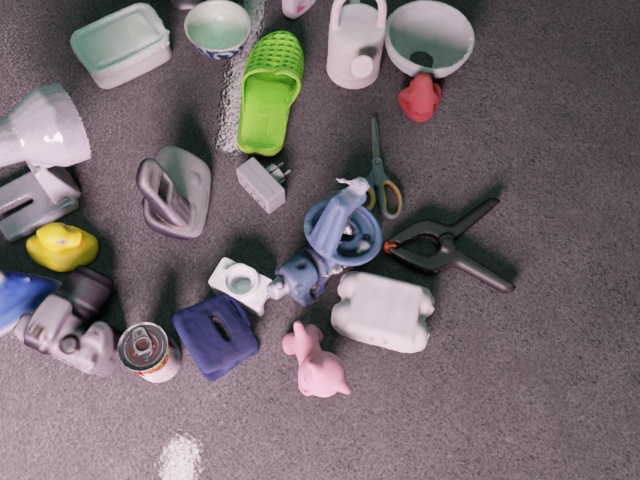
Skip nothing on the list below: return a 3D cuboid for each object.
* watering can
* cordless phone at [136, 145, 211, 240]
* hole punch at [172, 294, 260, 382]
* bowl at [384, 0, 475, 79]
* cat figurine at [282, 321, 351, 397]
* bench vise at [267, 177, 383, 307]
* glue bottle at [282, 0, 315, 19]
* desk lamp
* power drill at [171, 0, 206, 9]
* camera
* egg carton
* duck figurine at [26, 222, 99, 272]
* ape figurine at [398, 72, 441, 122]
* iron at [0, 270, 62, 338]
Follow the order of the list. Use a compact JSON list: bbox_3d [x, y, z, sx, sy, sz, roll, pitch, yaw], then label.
[{"bbox_3d":[0.068,-0.356,0.995,0.101,0.194,0.172,-23,70,-11],"label":"watering can"},{"bbox_3d":[-0.230,-0.094,0.880,0.094,0.185,0.147,2,67,-1],"label":"cordless phone"},{"bbox_3d":[-0.150,0.135,0.837,0.101,0.091,0.108,-32,72,-14],"label":"hole punch"},{"bbox_3d":[0.196,-0.358,1.064,0.167,0.075,0.167,1,67,-1],"label":"bowl"},{"bbox_3d":[-0.007,0.172,0.812,0.067,0.118,0.127,-24,70,-11],"label":"cat figurine"},{"bbox_3d":[0.018,0.009,0.826,0.121,0.220,0.208,28,69,10],"label":"bench vise"},{"bbox_3d":[-0.039,-0.496,1.062,0.037,0.173,0.078,35,71,13],"label":"glue bottle"},{"bbox_3d":[-0.439,-0.118,0.868,0.203,0.213,0.117,-34,72,-14],"label":"desk lamp"},{"bbox_3d":[-0.248,-0.526,1.049,0.229,0.208,0.075,2,67,-1],"label":"power drill"},{"bbox_3d":[-0.351,0.111,0.836,0.143,0.101,0.137,21,68,7],"label":"camera"},{"bbox_3d":[0.095,0.109,0.868,0.150,0.069,0.107,12,67,4],"label":"egg carton"},{"bbox_3d":[-0.408,0.002,0.888,0.104,0.086,0.077,1,67,-1],"label":"duck figurine"},{"bbox_3d":[0.179,-0.261,1.013,0.078,0.092,0.076,5,67,1],"label":"ape figurine"},{"bbox_3d":[-0.522,0.083,0.821,0.258,0.141,0.118,-18,69,-9],"label":"iron"}]
